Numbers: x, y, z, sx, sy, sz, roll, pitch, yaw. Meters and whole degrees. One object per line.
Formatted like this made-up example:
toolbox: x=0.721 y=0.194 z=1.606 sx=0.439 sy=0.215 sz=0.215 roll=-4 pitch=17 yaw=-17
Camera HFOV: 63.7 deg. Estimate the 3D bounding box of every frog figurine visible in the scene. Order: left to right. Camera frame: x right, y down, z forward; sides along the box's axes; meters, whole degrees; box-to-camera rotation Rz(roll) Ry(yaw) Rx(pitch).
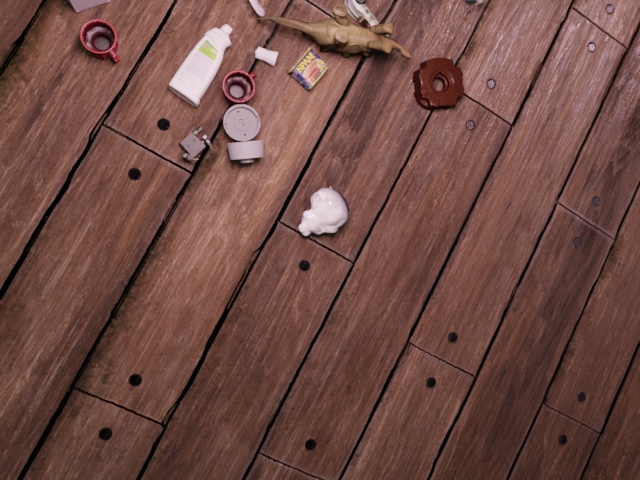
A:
frog figurine: x=0.005 y=-0.079 z=1.562 sx=0.161 sy=0.123 sz=0.135 roll=-33 pitch=119 yaw=-23

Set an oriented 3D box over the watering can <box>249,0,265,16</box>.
watering can: x=-0.254 y=-0.828 z=1.498 sx=0.346 sy=0.104 sz=0.226 roll=36 pitch=81 yaw=-11
